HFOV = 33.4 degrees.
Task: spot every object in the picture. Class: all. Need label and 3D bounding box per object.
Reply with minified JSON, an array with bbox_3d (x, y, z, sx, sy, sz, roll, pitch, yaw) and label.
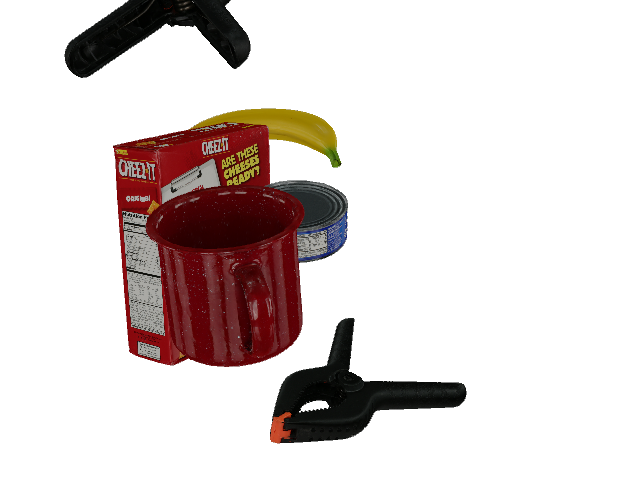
[{"bbox_3d":[-0.124,-0.002,1.075,0.072,0.214,0.163,9,18,35],"label":"cracker box"},{"bbox_3d":[-0.049,0.026,0.629,0.093,0.081,0.117,-13,27,-18],"label":"mug"},{"bbox_3d":[-0.063,-0.129,1.257,0.198,0.037,0.069,8,40,17],"label":"banana"},{"bbox_3d":[0.035,0.151,1.051,0.165,0.036,0.209,24,31,27],"label":"clamp"},{"bbox_3d":[-0.020,-0.016,0.886,0.086,0.034,0.086,-1,30,0],"label":"tuna can"},{"bbox_3d":[-0.087,-0.162,0.723,0.120,0.039,0.171,9,46,13],"label":"clamp"}]
